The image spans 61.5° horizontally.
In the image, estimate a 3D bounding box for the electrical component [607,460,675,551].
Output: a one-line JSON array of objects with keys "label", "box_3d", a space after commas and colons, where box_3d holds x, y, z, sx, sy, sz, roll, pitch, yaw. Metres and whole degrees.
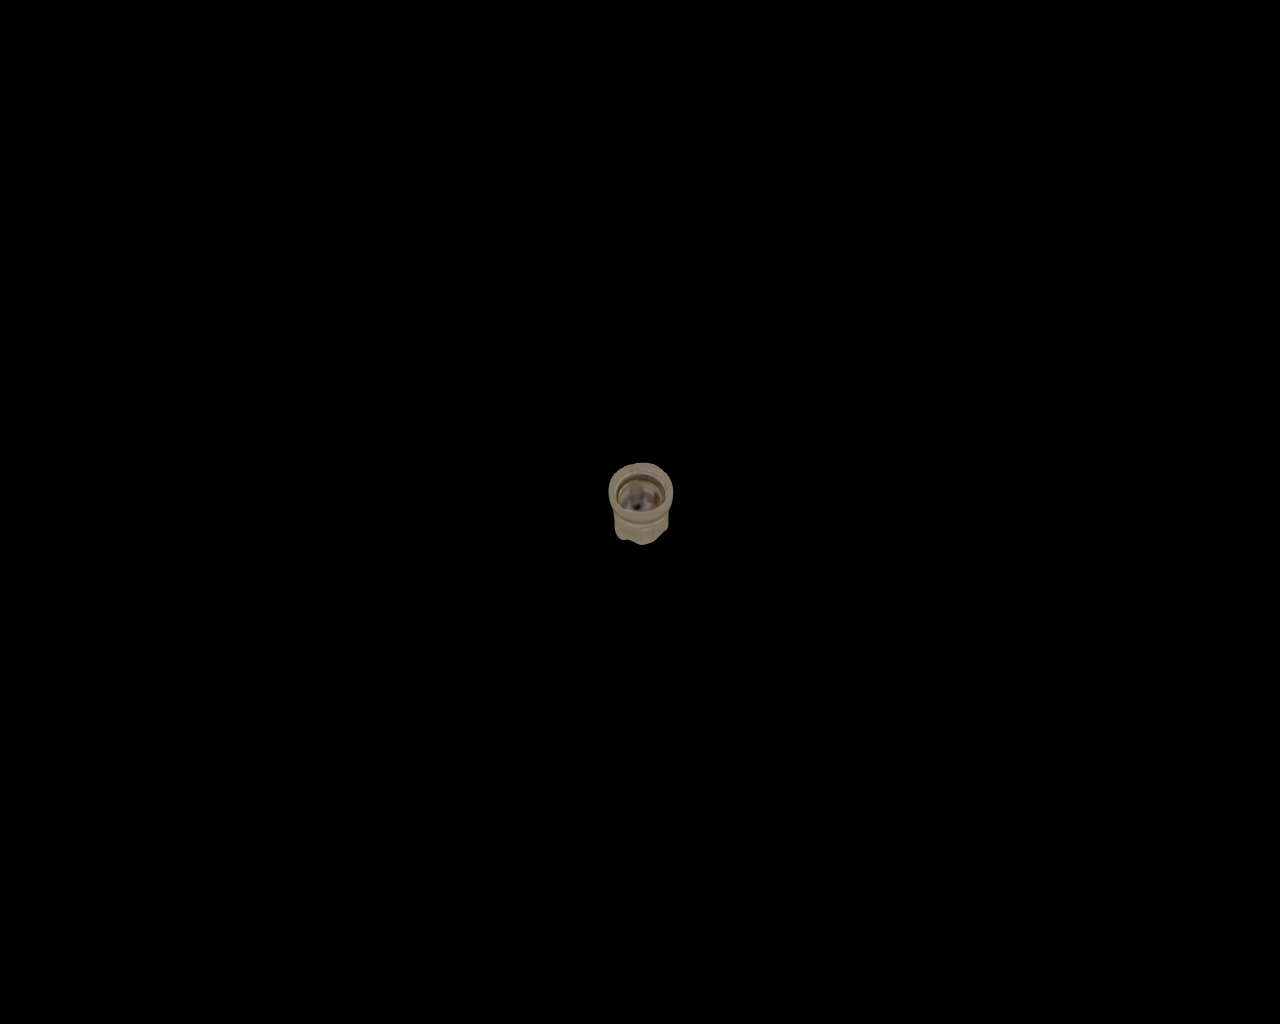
[{"label": "electrical component", "box_3d": [0.001, -0.003, 0.650, 0.040, 0.040, 0.046, 0, -33, 0]}]
